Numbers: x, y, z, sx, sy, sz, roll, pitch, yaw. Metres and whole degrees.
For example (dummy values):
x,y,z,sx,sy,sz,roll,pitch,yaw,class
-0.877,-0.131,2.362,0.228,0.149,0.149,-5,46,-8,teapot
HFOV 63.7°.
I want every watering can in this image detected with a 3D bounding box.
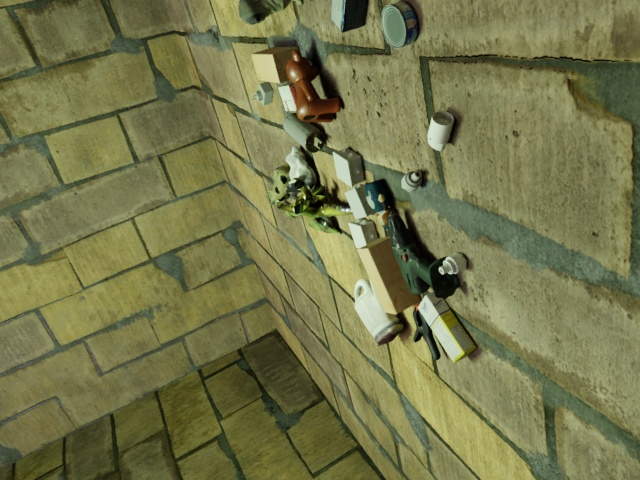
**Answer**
x,y,z,sx,sy,sz,roll,pitch,yaw,class
0.186,0.216,1.677,0.228,0.105,0.340,58,161,22,watering can

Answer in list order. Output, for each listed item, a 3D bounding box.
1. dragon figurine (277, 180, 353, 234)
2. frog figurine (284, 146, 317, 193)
x,y,z,sx,sy,sz,roll,pitch,yaw,class
0.005,-0.091,1.807,0.413,0.123,0.239,19,165,34,dragon figurine
-0.068,-0.257,1.876,0.135,0.123,0.162,89,-171,-69,frog figurine
